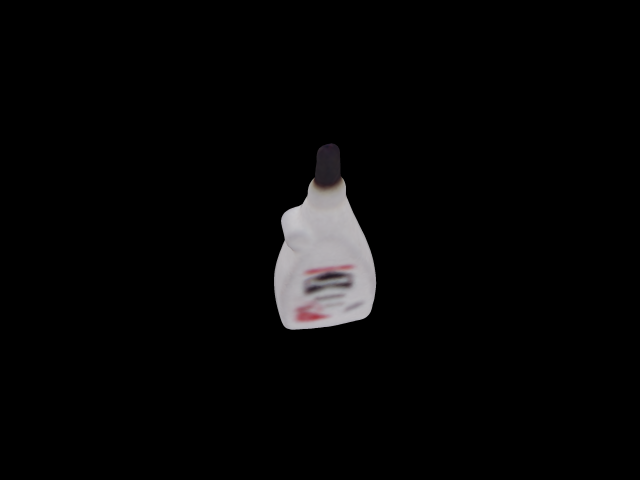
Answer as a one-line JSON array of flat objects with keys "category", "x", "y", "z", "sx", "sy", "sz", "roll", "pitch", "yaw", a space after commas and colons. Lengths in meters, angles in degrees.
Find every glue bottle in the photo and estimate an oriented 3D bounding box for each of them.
[{"category": "glue bottle", "x": 0.004, "y": 0.001, "z": 0.400, "sx": 0.078, "sy": 0.173, "sz": 0.037, "roll": -11, "pitch": 50, "yaw": -9}]
